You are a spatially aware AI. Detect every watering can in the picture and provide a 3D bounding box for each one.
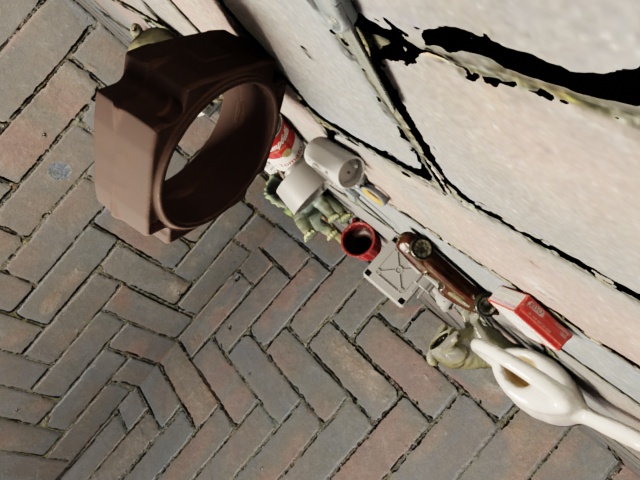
[{"bbox_3d":[0.427,0.284,0.915,0.351,0.104,0.221,31,-6,42],"label":"watering can"}]

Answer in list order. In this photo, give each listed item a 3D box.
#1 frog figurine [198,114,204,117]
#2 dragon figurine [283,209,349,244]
[{"bbox_3d":[-0.279,-0.325,1.081,0.159,0.120,0.140,16,24,5],"label":"frog figurine"},{"bbox_3d":[0.005,-0.080,1.590,0.407,0.123,0.243,39,-8,-19],"label":"dragon figurine"}]
